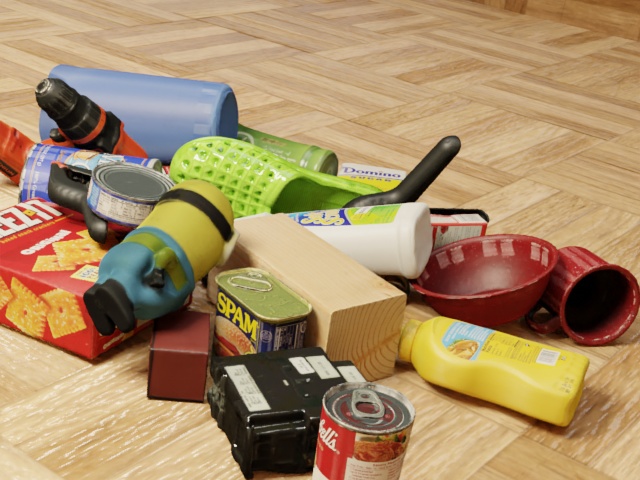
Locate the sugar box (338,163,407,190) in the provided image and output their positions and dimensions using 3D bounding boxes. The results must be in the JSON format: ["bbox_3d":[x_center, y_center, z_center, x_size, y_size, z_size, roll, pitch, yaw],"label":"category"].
[{"bbox_3d":[0.063,-0.054,1.397,0.093,0.048,0.176,9,24,4],"label":"sugar box"}]

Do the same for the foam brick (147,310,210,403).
[{"bbox_3d":[-0.126,0.103,0.957,0.051,0.053,0.078,5,24,-7],"label":"foam brick"}]

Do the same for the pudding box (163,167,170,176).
[{"bbox_3d":[-0.202,-0.062,1.344,0.113,0.039,0.090,-2,24,-17],"label":"pudding box"}]

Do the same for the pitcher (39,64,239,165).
[{"bbox_3d":[-0.234,-0.156,1.415,0.243,0.145,0.149,5,29,11],"label":"pitcher"}]

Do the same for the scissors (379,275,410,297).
[{"bbox_3d":[0.046,0.073,1.129,0.096,0.016,0.201,10,23,11],"label":"scissors"}]

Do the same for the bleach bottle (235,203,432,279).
[{"bbox_3d":[-0.008,0.001,1.178,0.251,0.068,0.102,-2,19,18],"label":"bleach bottle"}]

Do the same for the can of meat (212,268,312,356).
[{"bbox_3d":[-0.056,0.084,0.980,0.057,0.084,0.102,-9,28,-35],"label":"can of meat"}]

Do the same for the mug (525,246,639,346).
[{"bbox_3d":[0.274,0.062,1.152,0.117,0.093,0.081,-33,24,-2],"label":"mug"}]

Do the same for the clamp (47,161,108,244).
[{"bbox_3d":[-0.219,-0.041,1.112,0.120,0.039,0.172,2,24,-43],"label":"clamp"}]

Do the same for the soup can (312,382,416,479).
[{"bbox_3d":[0.030,0.166,0.790,0.068,0.102,0.068,6,23,-3],"label":"soup can"}]

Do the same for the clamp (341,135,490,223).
[{"bbox_3d":[0.089,-0.037,1.238,0.210,0.164,0.036,-19,50,1],"label":"clamp"}]

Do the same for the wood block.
[{"bbox_3d":[-0.019,0.056,1.053,0.090,0.090,0.206,-10,29,-36],"label":"wood block"}]

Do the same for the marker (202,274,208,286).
[{"bbox_3d":[-0.138,0.021,1.190,0.020,0.020,0.121,-4,26,-26],"label":"marker"}]

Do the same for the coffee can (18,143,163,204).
[{"bbox_3d":[-0.258,-0.051,1.214,0.140,0.103,0.102,8,23,2],"label":"coffee can"}]

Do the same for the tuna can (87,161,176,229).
[{"bbox_3d":[-0.184,-0.044,1.049,0.086,0.034,0.086,15,23,-7],"label":"tuna can"}]

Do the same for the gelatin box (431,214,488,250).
[{"bbox_3d":[0.144,0.008,1.240,0.089,0.073,0.030,-1,25,-19],"label":"gelatin box"}]

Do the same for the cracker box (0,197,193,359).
[{"bbox_3d":[-0.257,0.030,1.064,0.214,0.072,0.163,18,24,24],"label":"cracker box"}]

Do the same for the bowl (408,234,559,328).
[{"bbox_3d":[0.178,0.049,1.143,0.162,0.055,0.162,-12,21,4],"label":"bowl"}]

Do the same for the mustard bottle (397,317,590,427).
[{"bbox_3d":[0.151,0.115,1.007,0.192,0.058,0.096,16,23,19],"label":"mustard bottle"}]

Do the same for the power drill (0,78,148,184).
[{"bbox_3d":[-0.323,-0.123,1.270,0.188,0.184,0.057,-3,60,29],"label":"power drill"}]
